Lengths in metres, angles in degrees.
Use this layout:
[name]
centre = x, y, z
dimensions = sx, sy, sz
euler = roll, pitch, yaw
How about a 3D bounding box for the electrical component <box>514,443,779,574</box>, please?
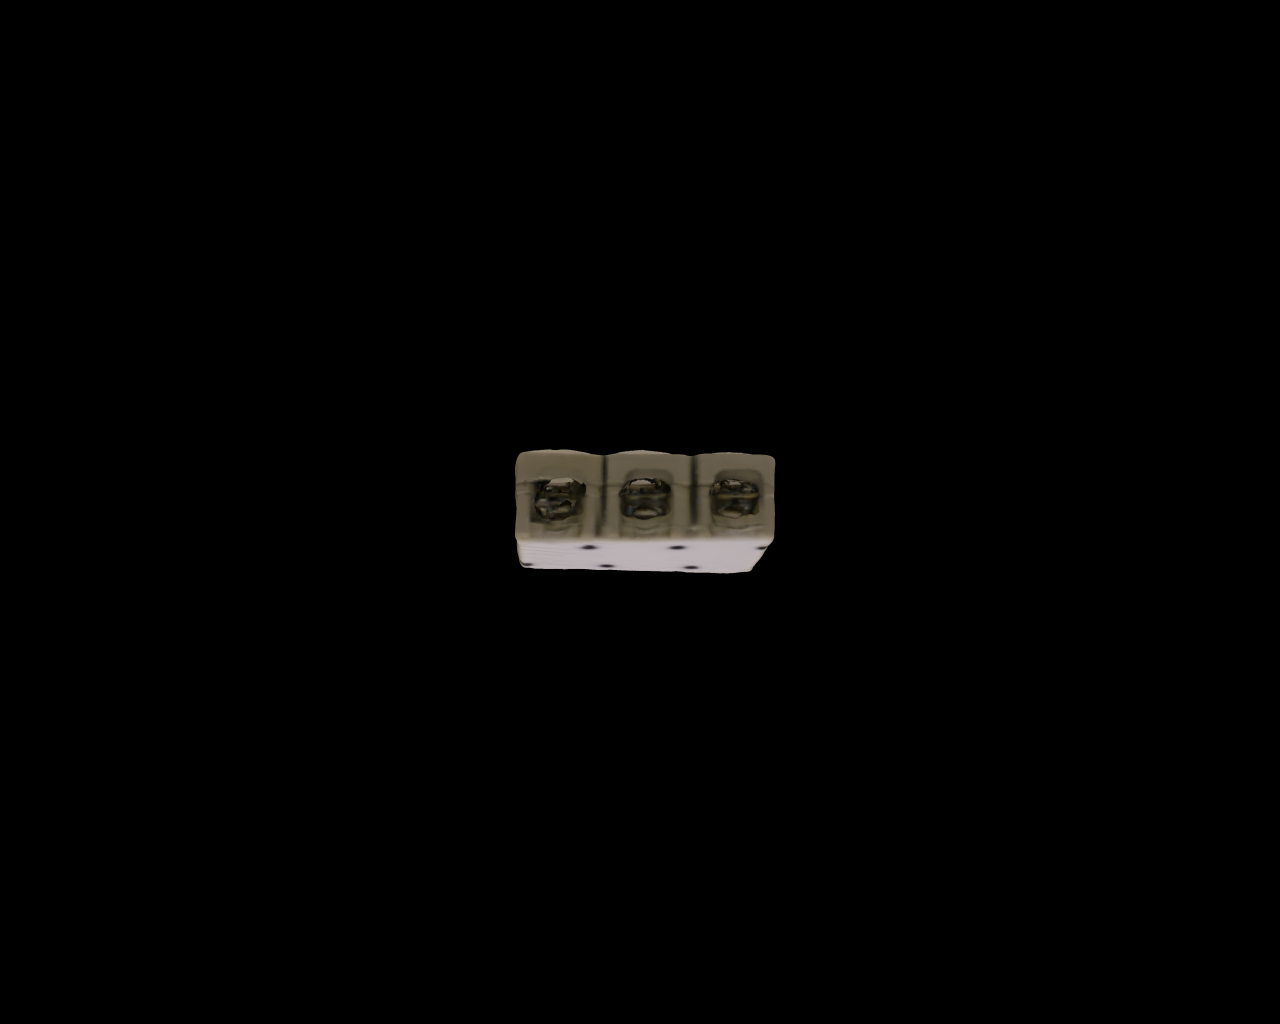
[electrical component]
centre = 0.001, -0.003, 0.650
dimensions = 0.150, 0.062, 0.089
euler = 1, -15, -5
